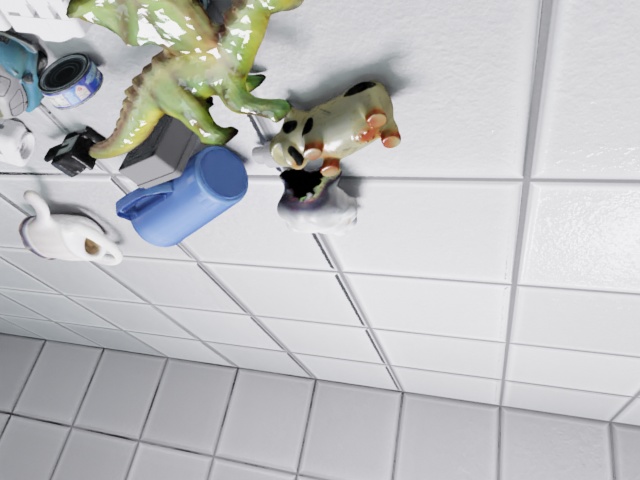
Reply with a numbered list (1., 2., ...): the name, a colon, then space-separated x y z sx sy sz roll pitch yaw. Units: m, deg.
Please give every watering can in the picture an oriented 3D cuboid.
1. watering can: -0.633 -0.025 1.246 0.224 0.106 0.341 1 152 23

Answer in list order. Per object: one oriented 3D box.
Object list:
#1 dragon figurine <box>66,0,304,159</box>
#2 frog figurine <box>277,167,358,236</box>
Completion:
1. dragon figurine: -0.186 -0.217 0.617 0.408 0.125 0.238 -18 146 15
2. frog figurine: 0.003 -0.046 0.916 0.137 0.126 0.156 -17 133 12
